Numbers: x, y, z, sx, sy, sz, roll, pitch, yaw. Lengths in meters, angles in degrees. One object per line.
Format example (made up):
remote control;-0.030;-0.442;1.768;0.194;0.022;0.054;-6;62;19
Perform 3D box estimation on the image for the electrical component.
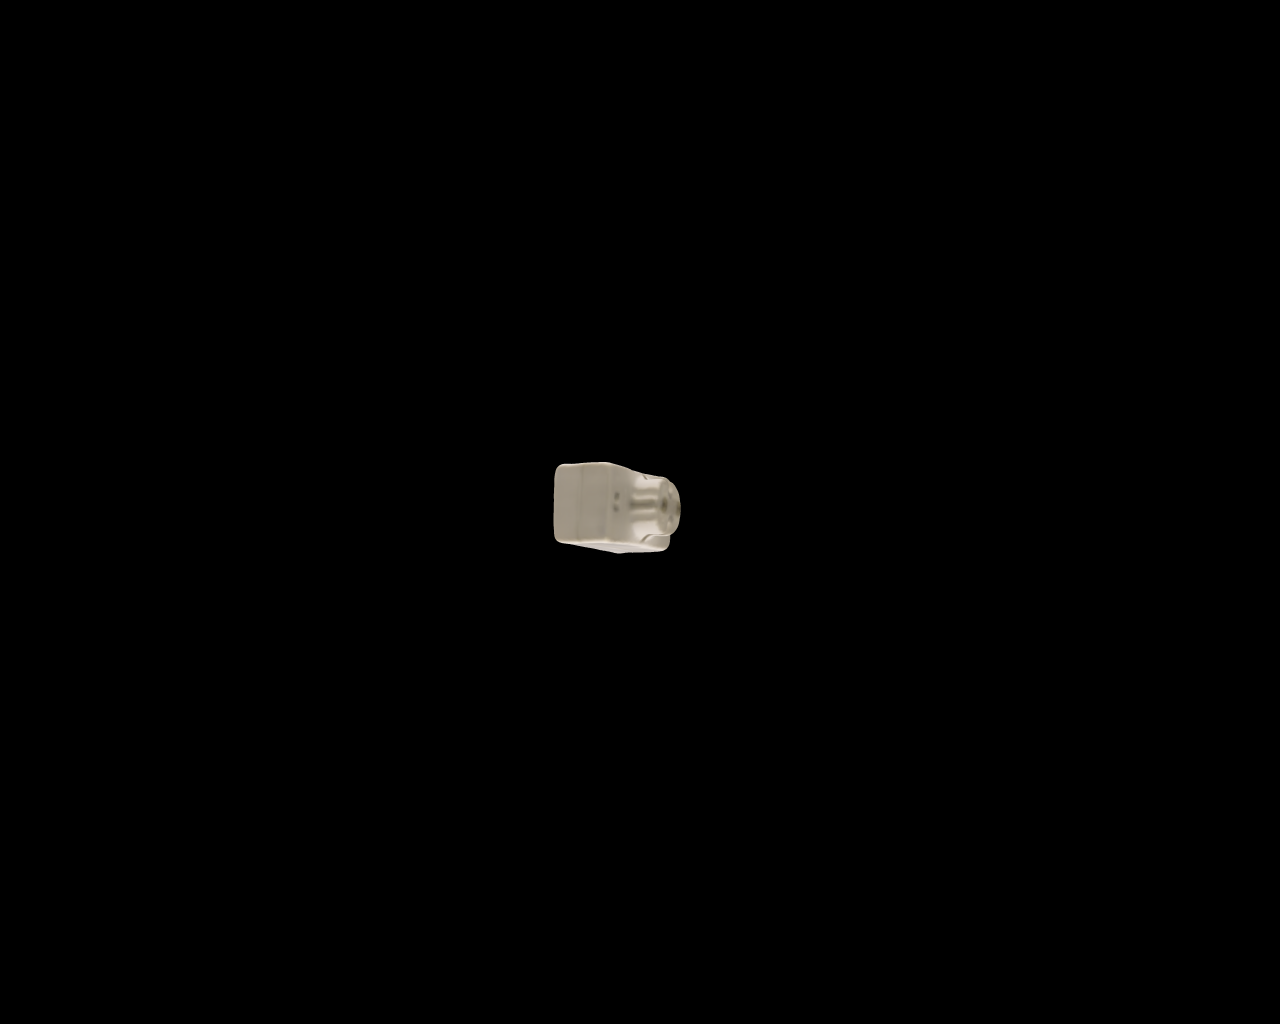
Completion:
electrical component;0.001;-0.003;0.650;0.076;0.047;0.083;-4;-8;28
